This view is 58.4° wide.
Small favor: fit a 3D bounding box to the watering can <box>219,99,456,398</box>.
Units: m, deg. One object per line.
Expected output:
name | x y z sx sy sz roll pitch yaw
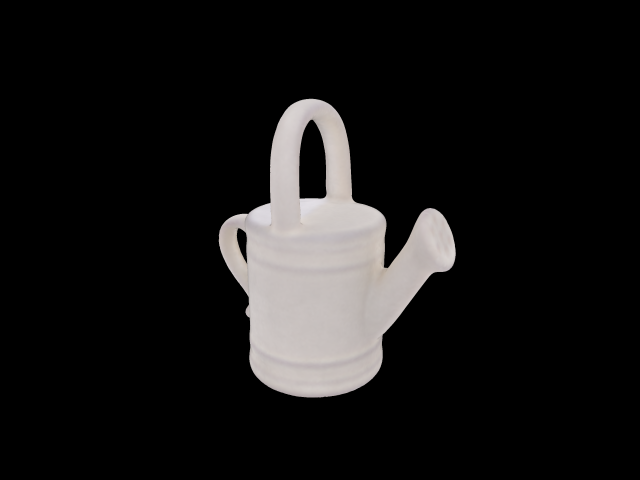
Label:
watering can | 0.005 0.001 0.402 0.172 0.194 0.101 2 18 6
